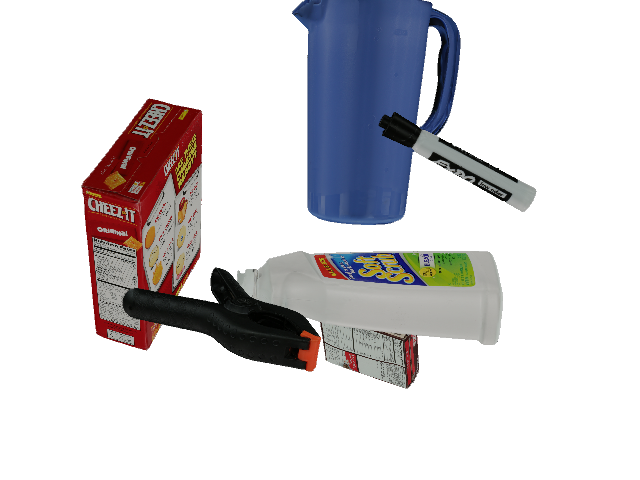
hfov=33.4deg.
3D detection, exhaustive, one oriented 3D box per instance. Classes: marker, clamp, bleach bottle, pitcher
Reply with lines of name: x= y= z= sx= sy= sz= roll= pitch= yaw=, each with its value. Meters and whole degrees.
marker: x=0.096 y=-0.056 z=0.752 sx=0.121 sy=0.020 sz=0.020 roll=28 pitch=-3 yaw=-5
clamp: x=-0.065 y=0.062 z=0.892 sx=0.172 sy=0.039 sz=0.120 roll=20 pitch=26 yaw=25
bleach bottle: x=0.044 y=0.050 z=1.035 sx=0.251 sy=0.068 sz=0.102 roll=1 pitch=29 yaw=1
pitcher: x=0.056 y=-0.143 z=1.153 sx=0.149 sy=0.243 sz=0.144 roll=8 pitch=11 yaw=25

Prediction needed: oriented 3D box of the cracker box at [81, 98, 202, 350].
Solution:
cracker box: x=-0.186 y=-0.017 z=1.139 sx=0.072 sy=0.214 sz=0.164 roll=14 pitch=43 yaw=10

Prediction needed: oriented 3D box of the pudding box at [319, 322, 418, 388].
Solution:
pudding box: x=0.057 y=0.116 z=1.237 sx=0.114 sy=0.090 sz=0.039 roll=15 pitch=47 yaw=22
